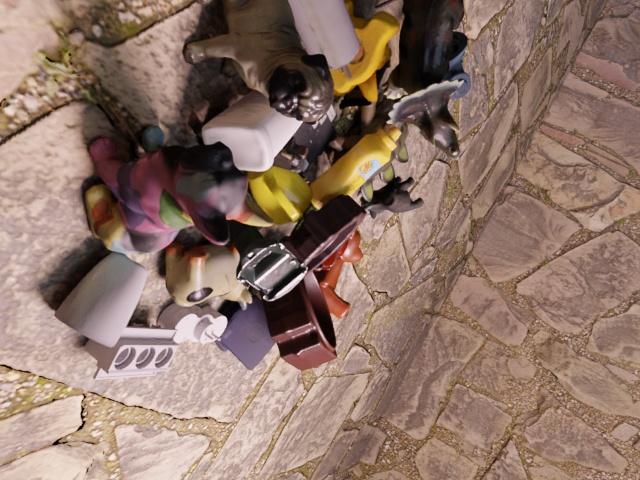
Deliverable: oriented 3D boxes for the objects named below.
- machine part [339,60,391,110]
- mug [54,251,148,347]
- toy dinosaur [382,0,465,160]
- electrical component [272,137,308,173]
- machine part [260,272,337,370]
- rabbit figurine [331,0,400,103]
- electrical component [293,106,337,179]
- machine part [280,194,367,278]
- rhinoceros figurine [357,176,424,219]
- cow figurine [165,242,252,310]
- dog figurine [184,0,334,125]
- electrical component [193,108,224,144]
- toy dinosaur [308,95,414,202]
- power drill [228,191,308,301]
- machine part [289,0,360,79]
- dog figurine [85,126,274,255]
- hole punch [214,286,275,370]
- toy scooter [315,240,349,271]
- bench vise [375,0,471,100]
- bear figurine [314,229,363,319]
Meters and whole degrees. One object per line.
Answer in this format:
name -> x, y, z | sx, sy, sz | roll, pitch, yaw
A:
machine part -> 0.091, -0.295, 0.998 | 0.039, 0.084, 0.139 | 47, 58, -34
mug -> -0.267, 0.072, 0.688 | 0.107, 0.081, 0.109 | -58, 179, -12
toy dinosaur -> 0.176, -0.332, 0.850 | 0.192, 0.131, 0.404 | -93, -175, -73
electrical component -> -0.069, -0.129, 0.793 | 0.078, 0.102, 0.045 | 106, 4, -67
machine part -> -0.039, 0.134, 1.026 | 0.087, 0.201, 0.201 | -20, 152, 6
rabbit figurine -> 0.075, -0.313, 0.894 | 0.173, 0.122, 0.162 | -59, 156, -56
electrical component -> -0.028, -0.185, 0.892 | 0.134, 0.058, 0.114 | -57, 157, -10
machine part -> -0.002, -0.003, 0.903 | 0.179, 0.056, 0.179 | -41, 170, -9
rhinoceros figurine -> 0.152, -0.088, 1.203 | 0.112, 0.190, 0.073 | -31, 102, -14
cow figurine -> -0.163, 0.057, 0.856 | 0.195, 0.086, 0.127 | -15, 123, -60
dog figurine -> -0.046, -0.244, 0.641 | 0.121, 0.191, 0.172 | -22, 133, -54
electrical component -> -0.140, -0.152, 0.756 | 0.063, 0.021, 0.094 | -62, 155, 0
toy dinosaur -> 0.122, -0.206, 1.095 | 0.471, 0.105, 0.198 | -40, 148, -25
power drill -> -0.102, -0.016, 0.759 | 0.086, 0.207, 0.231 | -35, 146, 6
machine part -> -0.006, -0.321, 0.734 | 0.079, 0.079, 0.243 | -54, 141, -16
dog figurine -> -0.161, -0.035, 0.609 | 0.108, 0.219, 0.191 | -21, 133, -49
hole punch -> -0.139, 0.168, 1.014 | 0.142, 0.092, 0.115 | -47, 148, -21
toy scooter -> 0.013, 0.010, 1.066 | 0.183, 0.075, 0.135 | 84, 22, -72
bench vise -> 0.205, -0.377, 1.022 | 0.129, 0.224, 0.240 | -23, 131, 15
bear figurine -> 0.046, 0.059, 1.210 | 0.196, 0.132, 0.120 | -52, -168, -10
